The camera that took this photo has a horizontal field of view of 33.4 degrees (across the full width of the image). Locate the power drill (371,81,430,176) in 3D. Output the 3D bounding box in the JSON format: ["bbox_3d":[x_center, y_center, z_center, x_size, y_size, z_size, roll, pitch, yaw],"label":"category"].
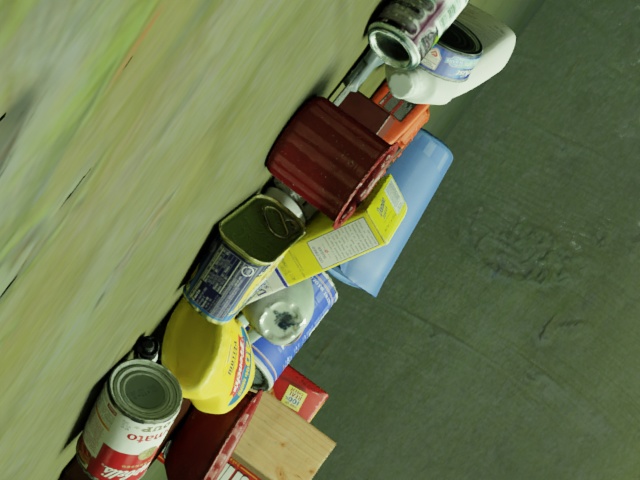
[{"bbox_3d":[0.074,-0.126,1.303,0.184,0.057,0.188,-50,176,-12],"label":"power drill"}]

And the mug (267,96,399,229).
[{"bbox_3d":[0.012,-0.073,0.930,0.093,0.081,0.117,-56,173,26],"label":"mug"}]

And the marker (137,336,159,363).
[{"bbox_3d":[-0.156,0.111,0.969,0.020,0.020,0.121,-52,175,-22],"label":"marker"}]

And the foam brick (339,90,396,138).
[{"bbox_3d":[0.038,-0.116,1.065,0.053,0.051,0.078,-53,175,6],"label":"foam brick"}]

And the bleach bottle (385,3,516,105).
[{"bbox_3d":[0.132,-0.204,1.188,0.250,0.103,0.068,-35,153,-55],"label":"bleach bottle"}]

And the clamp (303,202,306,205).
[{"bbox_3d":[-0.002,-0.066,1.111,0.120,0.039,0.172,-62,180,-24],"label":"clamp"}]

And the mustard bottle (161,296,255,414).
[{"bbox_3d":[-0.102,0.119,1.042,0.191,0.058,0.096,68,29,-70],"label":"mustard bottle"}]

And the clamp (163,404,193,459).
[{"bbox_3d":[-0.138,0.172,1.299,0.210,0.036,0.164,-62,177,-16],"label":"clamp"}]

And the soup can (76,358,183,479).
[{"bbox_3d":[-0.166,0.159,0.927,0.068,0.068,0.102,-48,171,-51],"label":"soup can"}]

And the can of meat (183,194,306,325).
[{"bbox_3d":[-0.069,0.018,0.947,0.084,0.057,0.102,-55,175,31],"label":"can of meat"}]

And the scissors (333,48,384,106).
[{"bbox_3d":[0.038,-0.155,1.012,0.202,0.016,0.096,-53,176,2],"label":"scissors"}]

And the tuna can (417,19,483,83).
[{"bbox_3d":[0.122,-0.199,1.084,0.034,0.086,0.086,-60,172,33],"label":"tuna can"}]

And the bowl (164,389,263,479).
[{"bbox_3d":[-0.126,0.223,1.183,0.162,0.055,0.162,-59,174,-10],"label":"bowl"}]

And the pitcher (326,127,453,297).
[{"bbox_3d":[0.087,-0.048,1.544,0.243,0.144,0.149,-57,-150,-2],"label":"pitcher"}]

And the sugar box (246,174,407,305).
[{"bbox_3d":[-0.007,0.001,1.030,0.176,0.048,0.093,-22,-165,26],"label":"sugar box"}]

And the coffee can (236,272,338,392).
[{"bbox_3d":[-0.059,0.091,1.245,0.140,0.103,0.103,-52,174,-25],"label":"coffee can"}]

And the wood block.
[{"bbox_3d":[-0.090,0.247,1.409,0.090,0.206,0.091,-53,174,-17],"label":"wood block"}]

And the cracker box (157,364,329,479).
[{"bbox_3d":[-0.114,0.257,1.497,0.213,0.164,0.072,-54,173,-9],"label":"cracker box"}]
